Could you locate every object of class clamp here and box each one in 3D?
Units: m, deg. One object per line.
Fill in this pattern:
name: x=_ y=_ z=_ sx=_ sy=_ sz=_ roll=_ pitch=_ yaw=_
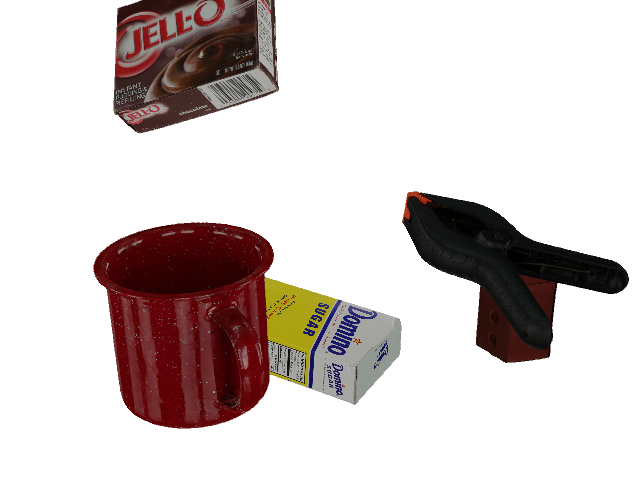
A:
clamp: x=0.138 y=0.011 z=0.785 sx=0.120 sy=0.039 sz=0.172 roll=-14 pitch=42 yaw=-40

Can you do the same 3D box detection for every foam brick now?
foam brick: x=0.182 y=0.068 z=0.997 sx=0.051 sy=0.078 sz=0.053 roll=-7 pitch=18 yaw=-26

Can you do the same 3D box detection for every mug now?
mug: x=-0.062 y=0.049 z=0.557 sx=0.093 sy=0.081 sz=0.117 roll=-17 pitch=28 yaw=-31

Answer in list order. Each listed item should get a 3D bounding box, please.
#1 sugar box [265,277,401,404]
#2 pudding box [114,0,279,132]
sugar box: x=-0.026 y=0.079 z=0.938 sx=0.176 sy=0.048 sz=0.093 roll=13 pitch=29 yaw=25
pudding box: x=-0.086 y=-0.132 z=0.734 sx=0.114 sy=0.090 sz=0.039 roll=-13 pitch=-28 yaw=17
